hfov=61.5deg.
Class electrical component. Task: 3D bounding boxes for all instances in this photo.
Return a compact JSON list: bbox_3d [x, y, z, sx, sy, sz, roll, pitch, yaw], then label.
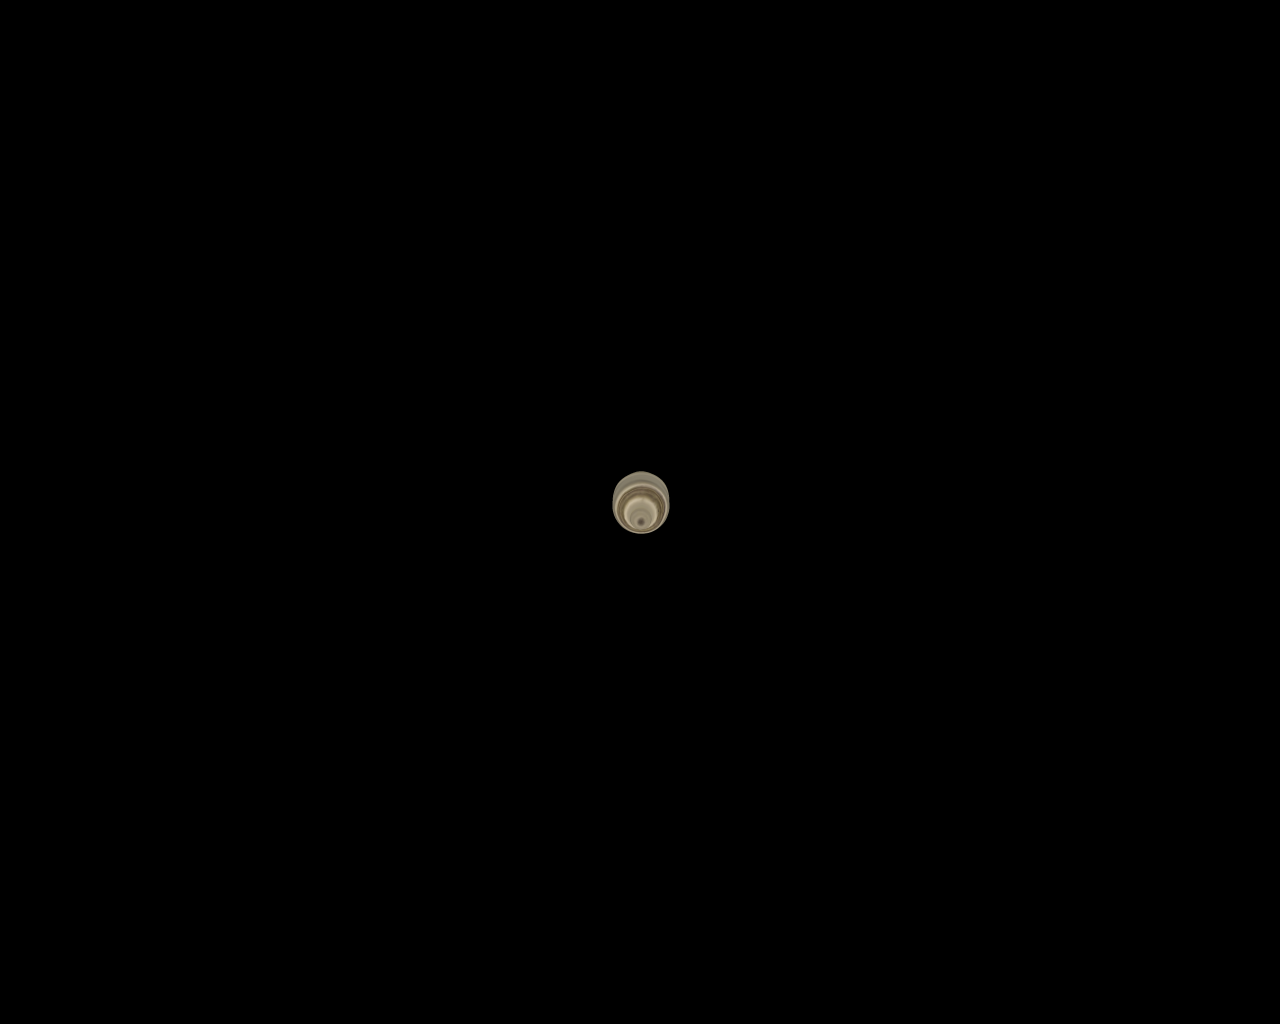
[{"bbox_3d":[0.001,-0.003,0.650,0.035,0.035,0.061,0,16,0],"label":"electrical component"}]
